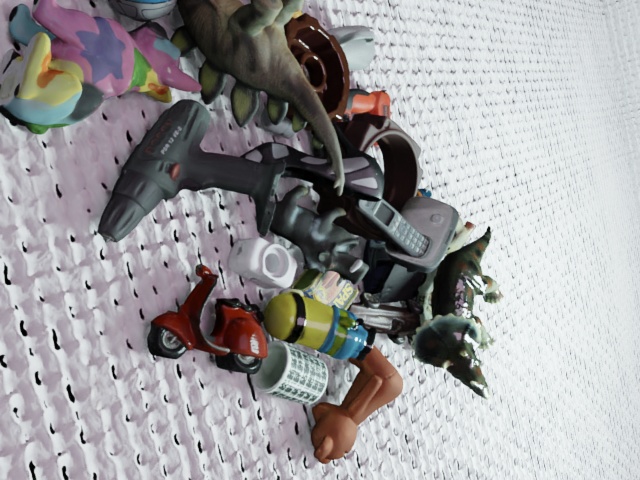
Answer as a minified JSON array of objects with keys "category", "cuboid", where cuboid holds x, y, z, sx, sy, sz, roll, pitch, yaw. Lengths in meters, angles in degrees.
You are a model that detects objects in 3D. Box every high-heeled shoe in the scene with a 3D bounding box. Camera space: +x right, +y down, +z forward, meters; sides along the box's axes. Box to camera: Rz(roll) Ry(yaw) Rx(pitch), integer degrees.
[{"category":"high-heeled shoe","cuboid":[-0.027,-0.085,0.832,0.249,0.086,0.145,-24,80,-9]}]

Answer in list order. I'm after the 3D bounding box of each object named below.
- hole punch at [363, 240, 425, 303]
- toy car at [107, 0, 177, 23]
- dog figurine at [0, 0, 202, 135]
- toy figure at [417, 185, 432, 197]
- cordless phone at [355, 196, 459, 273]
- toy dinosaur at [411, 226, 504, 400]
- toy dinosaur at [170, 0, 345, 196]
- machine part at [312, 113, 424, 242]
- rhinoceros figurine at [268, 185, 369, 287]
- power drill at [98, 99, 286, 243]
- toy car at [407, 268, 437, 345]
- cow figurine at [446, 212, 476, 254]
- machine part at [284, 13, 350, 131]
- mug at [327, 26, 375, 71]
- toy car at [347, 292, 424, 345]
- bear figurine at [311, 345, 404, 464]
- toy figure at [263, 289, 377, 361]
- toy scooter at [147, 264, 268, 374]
[{"category":"hole punch","cuboid":[0.139,0.057,1.048,0.142,0.092,0.115,0,117,-45]},{"category":"toy car","cuboid":[-0.236,-0.342,0.702,0.109,0.162,0.102,-40,152,-31]},{"category":"dog figurine","cuboid":[-0.262,-0.201,0.667,0.219,0.109,0.191,16,73,-45]},{"category":"toy figure","cuboid":[0.184,-0.075,1.119,0.058,0.064,0.154,42,41,14]},{"category":"cordless phone","cuboid":[0.144,-0.042,0.933,0.184,0.089,0.146,41,59,-18]},{"category":"toy dinosaur","cuboid":[0.274,0.106,1.053,0.192,0.131,0.405,46,48,-48]},{"category":"toy dinosaur","cuboid":[-0.099,-0.269,0.742,0.105,0.198,0.471,-27,71,-43]},{"category":"machine part","cuboid":[0.094,-0.110,0.974,0.201,0.087,0.201,29,80,-47]},{"category":"rhinoceros figurine","cuboid":[-0.002,-0.003,0.869,0.190,0.073,0.112,36,47,-7]},{"category":"power drill","cuboid":[-0.159,-0.070,0.727,0.207,0.086,0.232,15,63,-3]},{"category":"toy car","cuboid":[0.229,0.141,1.134,0.073,0.056,0.201,25,67,-40]},{"category":"cow figurine","cuboid":[0.250,-0.014,1.149,0.194,0.086,0.127,20,99,-54]},{"category":"machine part","cuboid":[-0.022,-0.264,0.861,0.179,0.056,0.179,6,82,-49]},{"category":"mug","cuboid":[0.044,-0.355,0.991,0.107,0.110,0.080,-16,100,-31]},{"category":"toy car","cuboid":[0.121,0.151,1.005,0.202,0.053,0.089,14,115,-44]},{"category":"bear figurine","cuboid":[0.043,0.273,0.912,0.196,0.132,0.120,-40,153,-10]},{"category":"toy figure","cuboid":[0.000,0.135,0.841,0.180,0.089,0.082,25,95,-9]},{"category":"toy scooter","cuboid":[-0.145,0.111,0.760,0.183,0.075,0.135,24,67,-35]}]
